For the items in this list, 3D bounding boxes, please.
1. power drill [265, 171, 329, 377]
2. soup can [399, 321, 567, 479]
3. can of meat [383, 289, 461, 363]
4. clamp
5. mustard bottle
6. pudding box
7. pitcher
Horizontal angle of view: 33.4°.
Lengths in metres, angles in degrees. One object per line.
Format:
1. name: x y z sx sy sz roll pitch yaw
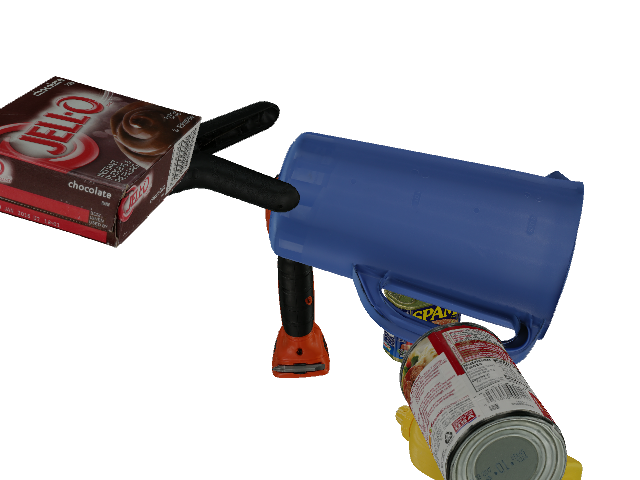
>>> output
1. power drill: -0.026 0.029 1.057 0.057 0.188 0.184 -4 15 2
2. soup can: 0.090 0.099 0.602 0.068 0.068 0.102 0 23 -11
3. can of meat: 0.128 0.098 1.332 0.101 0.084 0.058 -12 30 -26
4. clamp: -0.101 -0.072 0.833 0.171 0.039 0.120 6 38 -7
5. mustard bottle: 0.140 0.196 0.991 0.096 0.058 0.192 -16 25 -35
6. pudding box: -0.123 -0.044 0.552 0.090 0.039 0.113 17 25 6
7. pitcher: 0.083 -0.002 0.873 0.243 0.145 0.149 14 16 7
